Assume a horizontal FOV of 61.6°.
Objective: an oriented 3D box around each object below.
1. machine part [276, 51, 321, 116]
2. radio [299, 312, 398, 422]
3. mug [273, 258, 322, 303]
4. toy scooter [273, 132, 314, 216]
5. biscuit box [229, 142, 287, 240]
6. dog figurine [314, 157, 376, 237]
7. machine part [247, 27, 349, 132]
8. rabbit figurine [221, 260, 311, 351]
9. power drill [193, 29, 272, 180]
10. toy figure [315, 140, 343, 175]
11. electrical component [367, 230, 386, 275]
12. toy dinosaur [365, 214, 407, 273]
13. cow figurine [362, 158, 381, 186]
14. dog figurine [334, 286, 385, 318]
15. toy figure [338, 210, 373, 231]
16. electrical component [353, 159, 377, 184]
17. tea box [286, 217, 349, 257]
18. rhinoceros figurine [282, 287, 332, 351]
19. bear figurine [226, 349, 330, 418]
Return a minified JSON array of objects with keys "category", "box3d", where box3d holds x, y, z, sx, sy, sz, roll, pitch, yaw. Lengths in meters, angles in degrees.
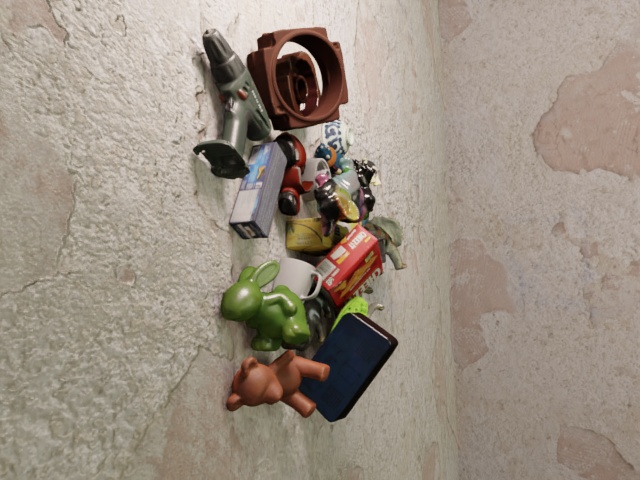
[{"category":"machine part","box3d":[-0.056,-0.350,1.261,0.179,0.056,0.179,-3,90,-66]},{"category":"radio","box3d":[0.058,0.281,1.216,0.229,0.131,0.073,-55,157,5]},{"category":"mug","box3d":[-0.051,0.103,1.149,0.080,0.110,0.107,47,58,-61]},{"category":"toy scooter","box3d":[-0.057,-0.149,1.204,0.135,0.075,0.183,-27,115,-65]},{"category":"biscuit box","box3d":[-0.119,-0.100,1.068,0.062,0.059,0.203,55,38,-48]},{"category":"dog figurine","box3d":[0.054,-0.072,1.189,0.191,0.108,0.219,52,22,-30]},{"category":"machine part","box3d":[-0.042,-0.340,1.140,0.201,0.087,0.201,-18,105,-32]},{"category":"rabbit figurine","box3d":[-0.107,0.117,1.002,0.170,0.121,0.159,29,55,-46]},{"category":"power drill","box3d":[-0.167,-0.229,0.969,0.231,0.086,0.207,56,29,-54]},{"category":"toy figure","box3d":[0.027,-0.213,1.428,0.058,0.064,0.154,-54,151,8]},{"category":"electrical component","box3d":[0.141,0.038,1.447,0.075,0.048,0.119,-138,-137,-57]},{"category":"toy dinosaur","box3d":[0.143,0.009,1.601,0.404,0.131,0.192,9,61,-56]},{"category":"cow figurine","box3d":[0.138,-0.214,1.673,0.167,0.068,0.098,-1,81,-70]},{"category":"dog figurine","box3d":[0.061,0.207,1.412,0.172,0.121,0.190,44,56,-12]},{"category":"toy figure","box3d":[0.075,-0.046,1.437,0.082,0.089,0.180,46,48,-7]},{"category":"electrical component","box3d":[0.092,-0.154,1.496,0.134,0.058,0.115,-57,163,15]},{"category":"tea box","box3d":[-0.003,-0.004,1.278,0.169,0.098,0.068,20,67,-63]},{"category":"rhinoceros figurine","box3d":[-0.034,0.179,1.206,0.190,0.073,0.111,-60,141,-53]},{"category":"bear figurine","box3d":[-0.080,0.275,1.018,0.120,0.132,0.195,-68,162,1]}]
